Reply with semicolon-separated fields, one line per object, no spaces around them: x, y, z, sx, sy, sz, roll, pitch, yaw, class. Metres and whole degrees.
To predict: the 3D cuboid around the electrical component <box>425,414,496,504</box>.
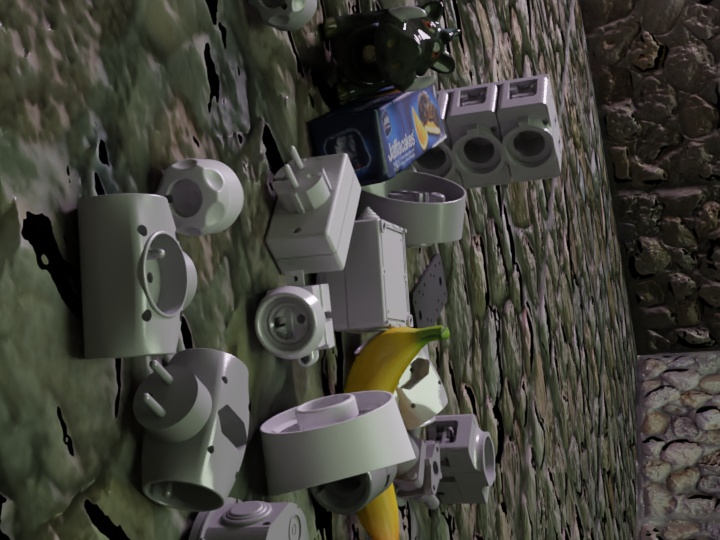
0.104;0.192;1.091;0.050;0.056;0.089;-75;153;-46;electrical component

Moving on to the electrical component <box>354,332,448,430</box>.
0.021;0.098;0.880;0.079;0.043;0.077;-37;96;-31;electrical component

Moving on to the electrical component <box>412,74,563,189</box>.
0.122;-0.133;1.084;0.061;0.150;0.089;-76;153;-47;electrical component

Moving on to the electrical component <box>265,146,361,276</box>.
-0.038;-0.052;0.755;0.075;0.047;0.083;66;26;-44;electrical component

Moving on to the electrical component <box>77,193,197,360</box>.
-0.107;0.005;0.540;0.079;0.044;0.077;9;77;-70;electrical component

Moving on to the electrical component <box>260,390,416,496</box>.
-0.016;0.117;0.702;0.099;0.099;0.064;-27;104;-70;electrical component

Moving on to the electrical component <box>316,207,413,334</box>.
0.000;0.000;0.829;0.062;0.061;0.096;14;71;-68;electrical component

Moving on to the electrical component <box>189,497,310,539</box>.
-0.063;0.170;0.615;0.080;0.051;0.080;-5;90;-71;electrical component

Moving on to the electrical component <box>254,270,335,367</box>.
-0.043;0.034;0.721;0.055;0.048;0.066;-12;96;-79;electrical component

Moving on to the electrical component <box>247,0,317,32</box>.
-0.051;-0.190;0.761;0.062;0.043;0.043;-10;95;-73;electrical component

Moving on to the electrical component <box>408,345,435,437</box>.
0.043;0.108;0.956;0.043;0.043;0.081;-23;107;-70;electrical component

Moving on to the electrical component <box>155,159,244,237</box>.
-0.087;-0.042;0.615;0.062;0.043;0.043;-18;102;-72;electrical component

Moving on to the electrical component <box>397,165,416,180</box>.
0.040;-0.063;0.998;0.040;0.040;0.078;-76;154;-44;electrical component

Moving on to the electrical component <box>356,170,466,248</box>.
0.041;-0.052;0.914;0.099;0.099;0.064;-23;113;-70;electrical component

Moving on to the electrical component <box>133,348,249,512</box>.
-0.093;0.076;0.564;0.079;0.043;0.077;61;30;-51;electrical component

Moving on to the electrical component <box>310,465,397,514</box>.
-0.007;0.146;0.784;0.047;0.055;0.055;-24;108;-67;electrical component
